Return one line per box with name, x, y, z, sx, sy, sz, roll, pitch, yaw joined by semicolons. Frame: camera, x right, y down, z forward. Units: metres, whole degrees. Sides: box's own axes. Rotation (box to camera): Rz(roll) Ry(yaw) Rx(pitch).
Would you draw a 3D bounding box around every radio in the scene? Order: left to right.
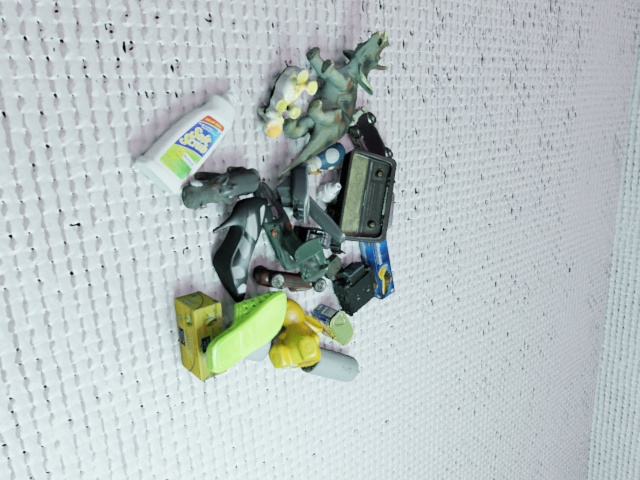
radio;0.114;-0.106;1.372;0.131;0.073;0.229;10;88;-14

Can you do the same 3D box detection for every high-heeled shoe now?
high-heeled shoe;-0.164;0.022;1.211;0.145;0.086;0.248;-32;135;-29

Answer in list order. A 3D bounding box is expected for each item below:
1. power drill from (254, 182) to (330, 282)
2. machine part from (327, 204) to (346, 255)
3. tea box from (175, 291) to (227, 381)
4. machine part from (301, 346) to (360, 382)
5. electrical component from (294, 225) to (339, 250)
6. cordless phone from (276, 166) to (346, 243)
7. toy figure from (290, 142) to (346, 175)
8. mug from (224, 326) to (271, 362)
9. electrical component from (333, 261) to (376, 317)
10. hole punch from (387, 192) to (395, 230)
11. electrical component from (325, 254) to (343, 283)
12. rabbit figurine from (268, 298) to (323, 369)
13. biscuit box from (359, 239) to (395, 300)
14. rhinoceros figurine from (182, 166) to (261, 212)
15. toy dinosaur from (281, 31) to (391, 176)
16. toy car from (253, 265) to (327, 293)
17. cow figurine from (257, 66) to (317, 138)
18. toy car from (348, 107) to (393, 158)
power drill;-0.071;-0.007;1.219;0.086;0.208;0.231;-34;128;-22
machine part;0.046;-0.029;1.425;0.084;0.039;0.138;-17;110;-46
tea box;-0.261;0.209;1.178;0.068;0.098;0.169;-17;110;-37
machine part;0.026;0.339;1.470;0.243;0.079;0.079;27;83;-41
electrical component;-0.003;-0.004;1.355;0.119;0.075;0.047;6;98;-30
cordless phone;-0.010;-0.070;1.251;0.089;0.184;0.146;-42;166;-16
toy figure;-0.006;-0.197;1.327;0.154;0.058;0.064;-31;80;-30
mug;-0.177;0.229;1.269;0.107;0.081;0.109;14;96;-33
electrical component;0.097;0.126;1.478;0.115;0.058;0.134;-40;135;-30
hole punch;0.134;-0.089;1.465;0.116;0.092;0.142;5;101;-13
electrical component;0.033;0.070;1.446;0.063;0.021;0.093;-47;128;-22
rabbit figurine;-0.054;0.225;1.340;0.162;0.122;0.173;16;49;-61
biscuit box;0.161;0.067;1.531;0.063;0.059;0.202;-28;118;-32
rhinoceros figurine;-0.211;-0.106;1.136;0.190;0.112;0.073;-21;116;-44
toy dinosaur;0.032;-0.317;1.296;0.192;0.131;0.404;22;92;-41
toy car;-0.072;0.101;1.320;0.202;0.089;0.053;12;90;-43
cow figurine;-0.088;-0.314;1.213;0.167;0.098;0.068;-53;137;7
toy car;0.132;-0.259;1.430;0.073;0.056;0.201;-44;124;-16
